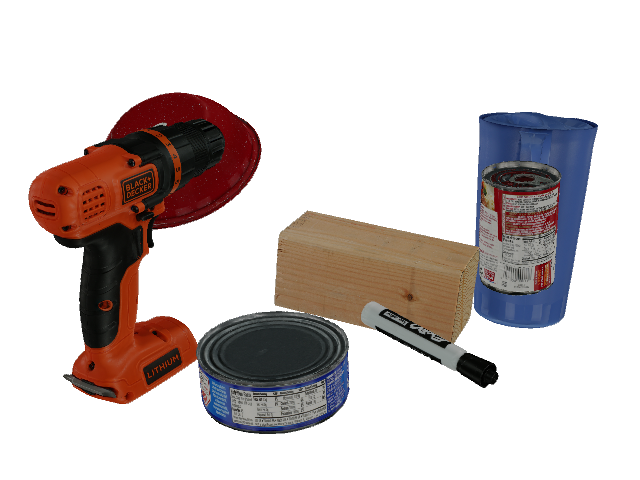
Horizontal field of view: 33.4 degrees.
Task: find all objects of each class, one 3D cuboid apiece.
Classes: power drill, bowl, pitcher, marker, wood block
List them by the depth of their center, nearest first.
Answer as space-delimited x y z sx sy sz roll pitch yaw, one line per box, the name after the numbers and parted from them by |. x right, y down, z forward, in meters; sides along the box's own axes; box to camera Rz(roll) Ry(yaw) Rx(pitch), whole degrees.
0.079 0.076 0.778 0.121 0.020 0.020 26 17 39 | marker
-0.132 0.011 0.792 0.057 0.188 0.184 13 25 32 | power drill
-0.139 -0.085 0.973 0.162 0.162 0.055 0 -43 19 | bowl
0.062 0.040 1.184 0.206 0.091 0.090 13 24 18 | wood block
0.239 -0.024 1.234 0.149 0.243 0.145 -6 17 -32 | pitcher

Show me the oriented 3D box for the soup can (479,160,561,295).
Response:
0.174 -0.011 0.936 0.068 0.102 0.068 -2 24 1 | soup can

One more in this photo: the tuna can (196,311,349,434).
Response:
-0.026 0.073 0.603 0.086 0.034 0.086 -2 22 1 | tuna can
